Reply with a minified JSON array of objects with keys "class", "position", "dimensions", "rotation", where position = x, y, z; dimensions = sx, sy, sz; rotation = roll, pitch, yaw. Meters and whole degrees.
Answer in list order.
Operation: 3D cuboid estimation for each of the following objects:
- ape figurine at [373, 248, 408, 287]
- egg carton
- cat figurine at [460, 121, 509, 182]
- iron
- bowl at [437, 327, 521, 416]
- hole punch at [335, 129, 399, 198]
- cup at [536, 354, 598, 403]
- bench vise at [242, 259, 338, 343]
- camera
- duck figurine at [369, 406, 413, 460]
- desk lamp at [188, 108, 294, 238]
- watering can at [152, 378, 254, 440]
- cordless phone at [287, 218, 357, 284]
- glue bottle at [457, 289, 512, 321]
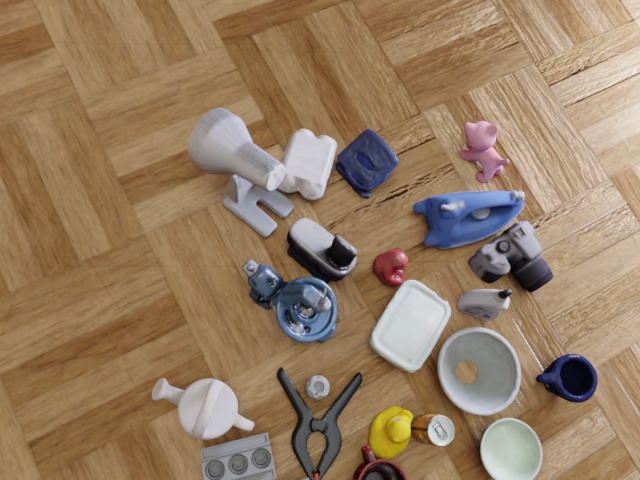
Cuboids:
[{"class":"ape figurine","position":[0.150,0.048,1.152],"dimensions":[0.076,0.078,0.092],"rotation":[26,-18,0]},{"class":"egg carton","position":[-0.029,-0.159,1.198],"dimensions":[0.107,0.150,0.069],"rotation":[17,-18,-3]},{"class":"cat figurine","position":[0.360,-0.203,1.245],"dimensions":[0.067,0.128,0.117],"rotation":[-35,-9,-16]},{"class":"iron","position":[0.334,-0.068,1.188],"dimensions":[0.258,0.118,0.141],"rotation":[-13,-14,-12]},{"class":"bowl","position":[0.300,0.258,1.122],"dimensions":[0.167,0.167,0.074],"rotation":[0,-16,-8]},{"class":"hole punch","position":[0.098,-0.160,1.206],"dimensions":[0.101,0.108,0.091],"rotation":[-40,-7,-17]},{"class":"cup","position":[0.469,0.276,1.131],"dimensions":[0.118,0.091,0.095],"rotation":[0,-16,-8]},{"class":"bench vise","position":[-0.056,0.111,1.035],"dimensions":[0.207,0.121,0.219],"rotation":[19,-18,-2]},{"class":"camera","position":[0.410,0.045,1.188],"dimensions":[0.143,0.137,0.100],"rotation":[-34,-9,-16]},{"class":"duck figurine","position":[0.138,0.359,1.062],"dimensions":[0.077,0.105,0.086],"rotation":[34,-18,2]},{"class":"desk lamp","position":[-0.143,-0.130,1.097],"dimensions":[0.203,0.118,0.213],"rotation":[38,-18,4]},{"class":"watering can","position":[-0.198,0.287,0.975],"dimensions":[0.173,0.101,0.194],"rotation":[2,-17,-8]},{"class":"cordless phone","position":[0.010,0.004,1.095],"dimensions":[0.147,0.094,0.185],"rotation":[36,-18,3]},{"class":"glue bottle","position":[0.332,0.119,1.116],"dimensions":[0.078,0.037,0.173],"rotation":[22,-18,-1]}]
